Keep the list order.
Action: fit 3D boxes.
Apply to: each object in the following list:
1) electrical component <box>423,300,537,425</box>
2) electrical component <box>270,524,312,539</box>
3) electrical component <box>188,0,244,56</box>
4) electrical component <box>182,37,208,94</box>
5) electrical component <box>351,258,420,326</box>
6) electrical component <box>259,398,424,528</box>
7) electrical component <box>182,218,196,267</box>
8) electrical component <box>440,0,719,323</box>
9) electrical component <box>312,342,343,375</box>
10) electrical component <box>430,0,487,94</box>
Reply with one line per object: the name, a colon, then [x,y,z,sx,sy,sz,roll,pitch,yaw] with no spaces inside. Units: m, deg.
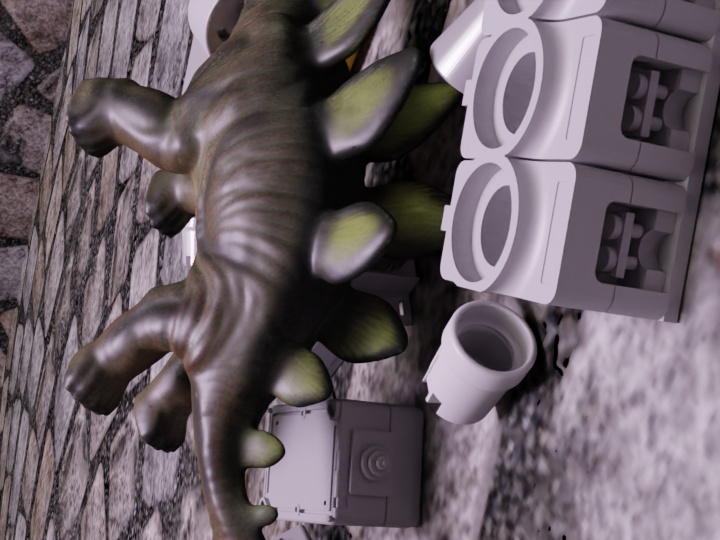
electrical component: [0.051,0.042,0.475,0.046,0.040,0.040,115,153,-49]
electrical component: [-0.050,0.206,0.628,0.075,0.083,0.047,66,173,-29]
electrical component: [-0.075,-0.187,0.790,0.099,0.099,0.064,-66,33,33]
electrical component: [-0.115,-0.123,0.905,0.089,0.062,0.150,-135,57,-63]
electrical component: [0.000,0.000,0.610,0.063,0.042,0.081,125,147,-51]
electrical component: [-0.004,0.102,0.566,0.096,0.061,0.061,-16,67,57]
electrical component: [-0.143,-0.026,0.971,0.040,0.040,0.046,176,95,-67]
electrical component: [0.081,-0.063,0.408,0.089,0.062,0.150,-164,83,-68]
electrical component: [-0.050,-0.005,0.705,0.089,0.062,0.150,126,145,-49]
electrical component: [0.066,-0.114,0.491,0.065,0.044,0.044,-55,34,38]
